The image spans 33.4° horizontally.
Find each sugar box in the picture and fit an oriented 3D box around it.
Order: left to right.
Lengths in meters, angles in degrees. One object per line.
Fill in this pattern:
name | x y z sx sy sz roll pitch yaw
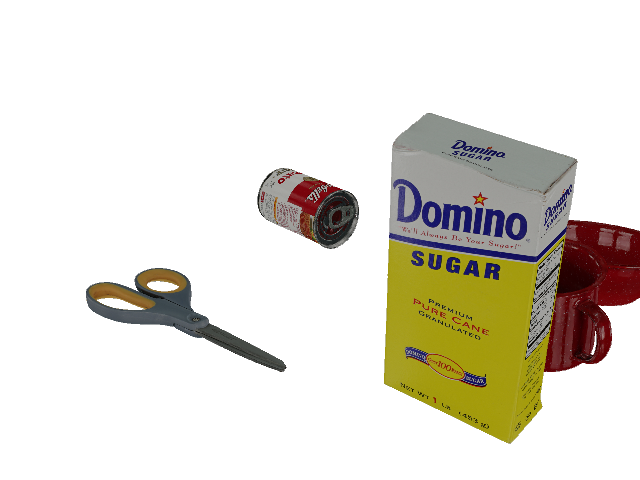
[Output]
sugar box | 0.085 0.024 0.604 0.093 0.176 0.048 22 43 30

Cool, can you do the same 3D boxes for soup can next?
soup can | -0.015 -0.038 1.216 0.068 0.068 0.102 0 18 -45

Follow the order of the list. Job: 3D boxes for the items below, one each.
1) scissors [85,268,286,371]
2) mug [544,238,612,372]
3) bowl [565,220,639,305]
scissors | -0.098 0.060 0.874 0.202 0.016 0.096 13 27 22
mug | 0.194 0.059 0.874 0.093 0.081 0.117 -21 34 -27
bowl | 0.281 0.026 1.092 0.162 0.055 0.162 4 17 -1
